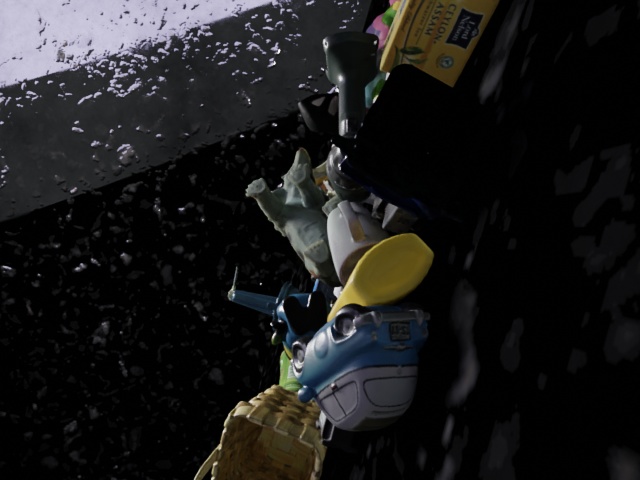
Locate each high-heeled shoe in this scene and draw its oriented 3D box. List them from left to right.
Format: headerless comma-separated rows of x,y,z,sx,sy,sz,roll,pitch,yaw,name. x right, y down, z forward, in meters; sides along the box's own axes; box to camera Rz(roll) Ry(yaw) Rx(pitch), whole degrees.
0.021,-0.306,1.148,0.086,0.145,0.249,-32,35,35,high-heeled shoe

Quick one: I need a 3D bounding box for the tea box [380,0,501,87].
0.144,-0.268,0.624,0.169,0.098,0.068,110,174,-49,tea box

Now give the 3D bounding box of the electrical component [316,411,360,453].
0.033,0.182,0.643,0.075,0.048,0.119,160,127,-82,electrical component

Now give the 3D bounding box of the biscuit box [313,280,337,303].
0.009,0.131,0.978,0.059,0.063,0.202,-145,72,-85,biscuit box

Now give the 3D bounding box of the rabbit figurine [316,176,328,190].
0.023,-0.089,1.252,0.173,0.122,0.162,74,-161,-62,rabbit figurine

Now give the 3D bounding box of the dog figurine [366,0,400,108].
0.137,-0.359,0.948,0.219,0.108,0.191,119,168,-55,dog figurine

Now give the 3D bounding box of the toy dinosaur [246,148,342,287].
0.005,-0.002,0.870,0.405,0.131,0.192,56,-178,39,toy dinosaur

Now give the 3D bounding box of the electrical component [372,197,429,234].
0.108,-0.076,0.624,0.114,0.058,0.134,112,173,-61,electrical component

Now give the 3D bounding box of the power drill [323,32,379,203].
0.044,-0.154,0.683,0.232,0.086,0.207,71,-167,-76,power drill

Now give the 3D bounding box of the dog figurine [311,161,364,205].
0.080,-0.148,1.088,0.190,0.121,0.172,-44,-31,-11,dog figurine

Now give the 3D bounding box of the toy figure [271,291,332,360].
-0.020,0.119,0.707,0.180,0.082,0.089,95,-171,-73,toy figure

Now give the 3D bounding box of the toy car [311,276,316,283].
0.030,0.037,1.097,0.201,0.056,0.073,120,172,-62,toy car

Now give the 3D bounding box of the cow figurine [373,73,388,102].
0.142,-0.284,0.847,0.098,0.068,0.167,166,117,-78,cow figurine

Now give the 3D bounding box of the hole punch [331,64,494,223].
0.086,-0.087,0.521,0.115,0.142,0.092,-60,5,-8,hole punch

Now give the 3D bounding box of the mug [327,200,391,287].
0.043,-0.005,0.676,0.109,0.081,0.107,58,-175,-40,mug

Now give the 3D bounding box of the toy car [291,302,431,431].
0.044,0.126,0.510,0.161,0.109,0.103,-47,47,51,toy car

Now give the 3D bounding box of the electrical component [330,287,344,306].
0.030,0.133,0.849,0.102,0.045,0.078,-79,17,-44,electrical component

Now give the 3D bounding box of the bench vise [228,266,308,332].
-0.099,0.147,1.198,0.223,0.241,0.128,10,-87,-79,bench vise
